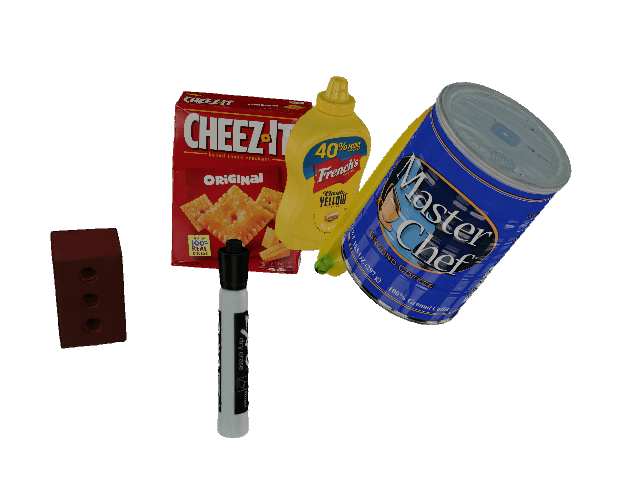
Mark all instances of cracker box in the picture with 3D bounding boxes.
[{"bbox_3d":[-0.100,-0.069,1.332,0.164,0.214,0.072,5,22,1],"label":"cracker box"}]

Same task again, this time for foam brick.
[{"bbox_3d":[-0.181,0.036,0.833,0.053,0.078,0.051,-5,26,-13],"label":"foam brick"}]

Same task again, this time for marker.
[{"bbox_3d":[-0.052,0.058,0.634,0.020,0.121,0.020,2,15,-1],"label":"marker"}]

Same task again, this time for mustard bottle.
[{"bbox_3d":[0.007,-0.085,1.154,0.096,0.192,0.058,-8,33,-27],"label":"mustard bottle"}]

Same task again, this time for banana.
[{"bbox_3d":[0.053,-0.036,0.953,0.037,0.197,0.070,37,-19,-5],"label":"banana"}]

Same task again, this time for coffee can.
[{"bbox_3d":[0.091,-0.024,0.744,0.102,0.103,0.140,0,-42,-38],"label":"coffee can"}]
